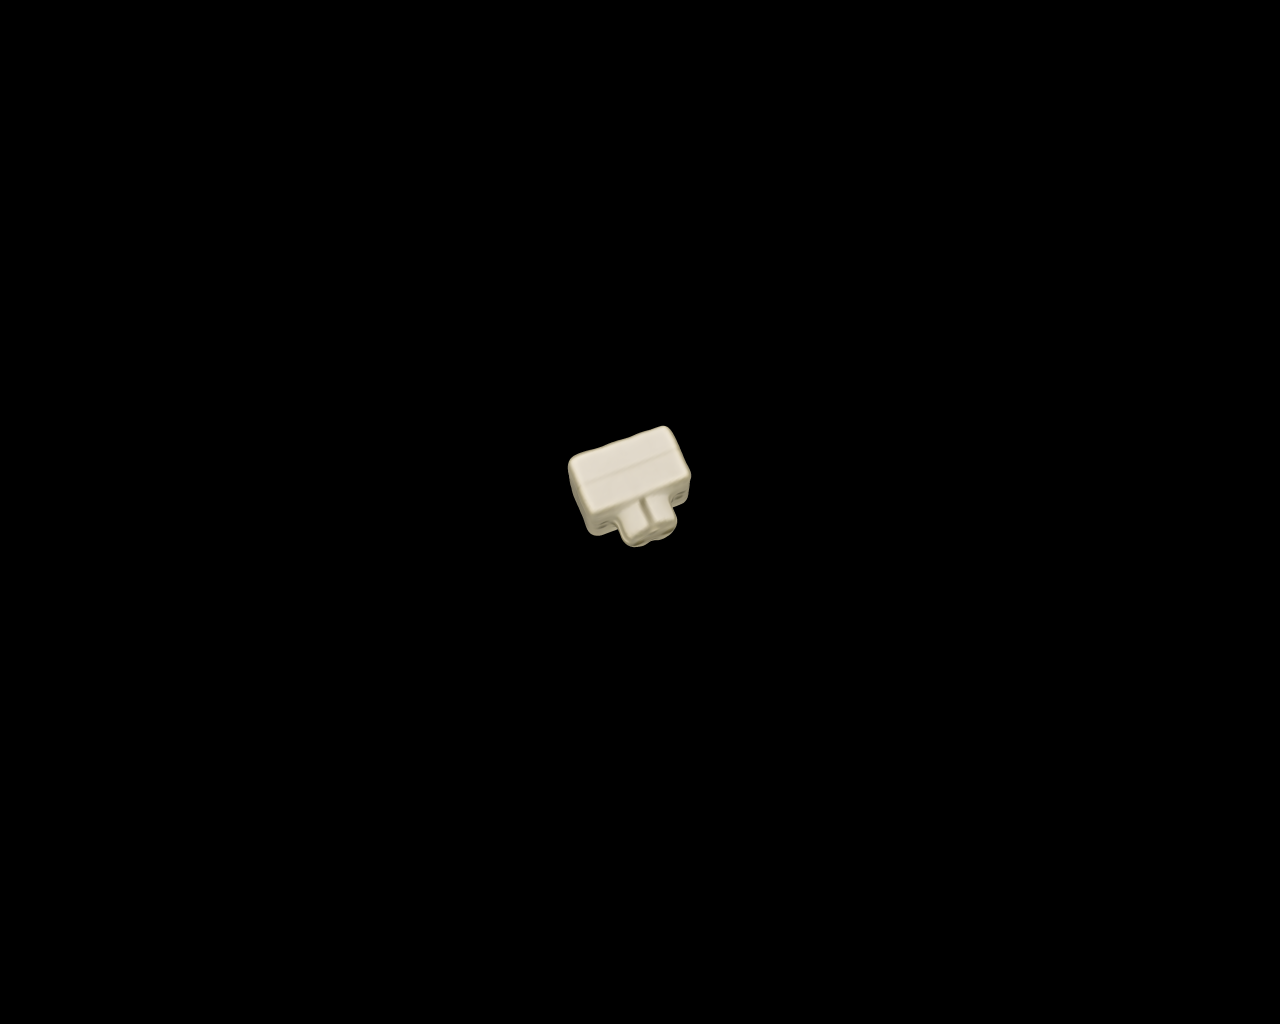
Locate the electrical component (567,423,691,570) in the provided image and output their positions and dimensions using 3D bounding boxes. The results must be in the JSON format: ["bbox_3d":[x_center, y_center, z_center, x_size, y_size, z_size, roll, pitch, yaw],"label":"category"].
[{"bbox_3d":[0.001,-0.003,0.650,0.066,0.077,0.047,-21,-18,-7],"label":"electrical component"}]
